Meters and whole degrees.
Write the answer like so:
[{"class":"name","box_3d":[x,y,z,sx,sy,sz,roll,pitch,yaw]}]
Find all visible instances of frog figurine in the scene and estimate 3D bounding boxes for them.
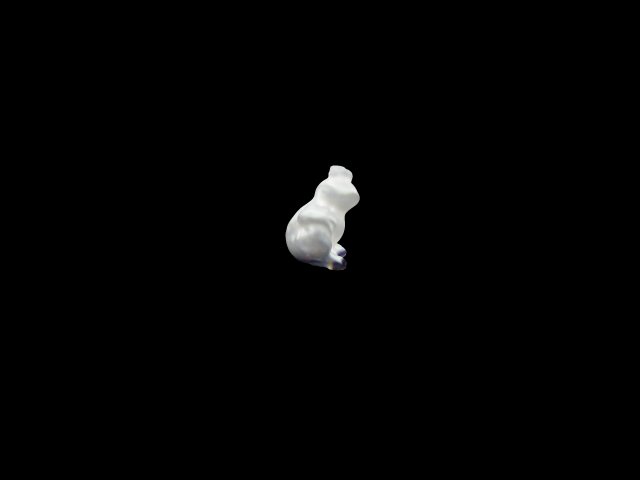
[{"class":"frog figurine","box_3d":[0.003,-0.043,0.850,0.123,0.158,0.139,4,13,20]}]
